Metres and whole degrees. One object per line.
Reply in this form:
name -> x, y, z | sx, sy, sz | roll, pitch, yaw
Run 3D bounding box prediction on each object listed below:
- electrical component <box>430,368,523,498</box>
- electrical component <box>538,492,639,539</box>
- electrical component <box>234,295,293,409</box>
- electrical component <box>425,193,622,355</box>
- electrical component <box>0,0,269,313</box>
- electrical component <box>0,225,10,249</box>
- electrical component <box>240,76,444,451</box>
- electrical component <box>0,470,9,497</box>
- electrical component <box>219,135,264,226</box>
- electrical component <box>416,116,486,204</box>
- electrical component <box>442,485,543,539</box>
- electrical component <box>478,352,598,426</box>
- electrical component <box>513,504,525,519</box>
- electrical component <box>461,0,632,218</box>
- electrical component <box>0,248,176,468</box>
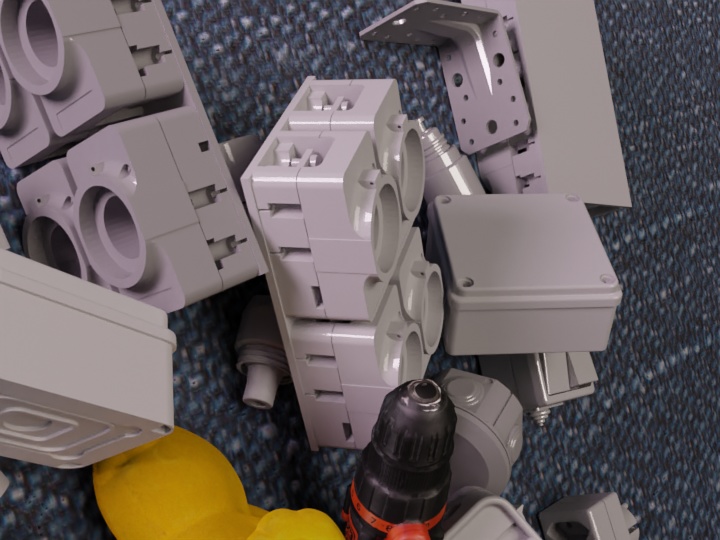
electrical component -> 0.064, 0.106, 0.686 | 0.080, 0.080, 0.051 | 56, 42, -15
electrical component -> 0.179, 0.195, 0.788 | 0.077, 0.047, 0.065 | -16, 89, -45
electrical component -> -0.052, 0.048, 0.621 | 0.043, 0.043, 0.062 | 31, 59, -33
electrical component -> 0.103, 0.001, 0.710 | 0.109, 0.056, 0.108 | -1, 38, -5
electrical component -> -0.133, -0.065, 0.536 | 0.060, 0.105, 0.186 | -25, 95, -44
electrical component -> -0.207, -0.022, 0.488 | 0.078, 0.058, 0.057 | -29, 101, -44
electrical component -> 0.000, 0.000, 0.598 | 0.105, 0.060, 0.186 | -66, 152, -49
electrical component -> -0.198, 0.077, 0.475 | 0.081, 0.043, 0.043 | 56, 48, -15
electrical component -> -0.075, -0.040, 0.619 | 0.095, 0.054, 0.059 | -23, 94, -44
electrical component -> 0.057, -0.071, 0.760 | 0.040, 0.040, 0.078 | -39, 104, -43
electrical component -> 0.084, 0.178, 0.641 | 0.054, 0.059, 0.095 | -42, 94, -10
electrical component -> 0.127, 0.063, 0.770 | 0.062, 0.061, 0.096 | -5, 81, -44
electrical component -> 0.083, 0.190, 0.705 | 0.064, 0.042, 0.081 | -31, 99, -40
electrical component -> 0.142, -0.134, 0.844 | 0.105, 0.060, 0.186 | 1, 77, -43
electrical component -> -0.143, 0.041, 0.466 | 0.113, 0.078, 0.057 | 27, 48, -48
